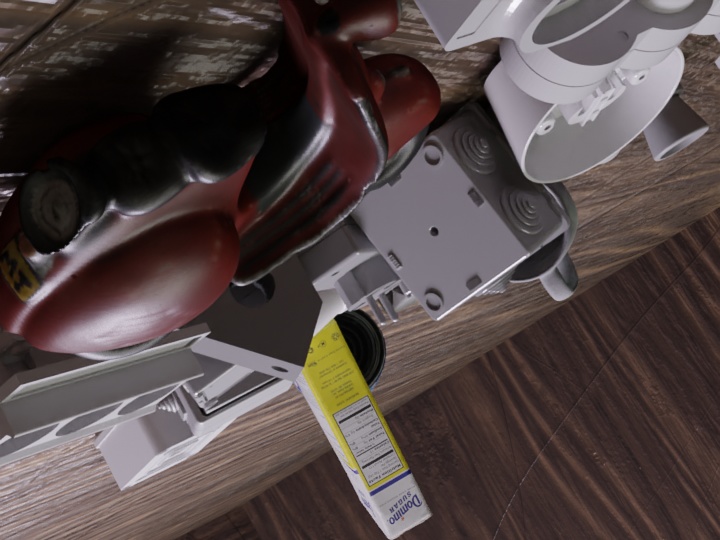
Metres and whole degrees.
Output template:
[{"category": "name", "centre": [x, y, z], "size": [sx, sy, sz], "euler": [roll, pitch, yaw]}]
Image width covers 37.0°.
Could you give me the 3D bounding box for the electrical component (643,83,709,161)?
[{"category": "electrical component", "centre": [0.220, -0.114, 0.781], "size": [0.045, 0.055, 0.045], "euler": [-29, 170, -6]}]

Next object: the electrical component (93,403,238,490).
[{"category": "electrical component", "centre": [-0.156, 0.119, 0.845], "size": [0.078, 0.057, 0.113], "euler": [-23, 167, -36]}]

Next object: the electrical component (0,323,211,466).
[{"category": "electrical component", "centre": [-0.142, 0.046, 0.515], "size": [0.079, 0.063, 0.121], "euler": [-37, 168, 31]}]

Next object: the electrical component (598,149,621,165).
[{"category": "electrical component", "centre": [0.169, -0.096, 0.771], "size": [0.040, 0.040, 0.078], "euler": [-34, 169, 20]}]

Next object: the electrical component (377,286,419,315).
[{"category": "electrical component", "centre": [0.051, -0.009, 0.836], "size": [0.077, 0.047, 0.066], "euler": [-24, 167, -38]}]

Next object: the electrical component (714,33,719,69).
[{"category": "electrical component", "centre": [0.241, -0.155, 0.641], "size": [0.078, 0.057, 0.058], "euler": [-30, 170, -4]}]

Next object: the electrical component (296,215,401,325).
[{"category": "electrical component", "centre": [0.000, 0.000, 0.656], "size": [0.047, 0.075, 0.083], "euler": [-35, 169, 23]}]

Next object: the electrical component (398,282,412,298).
[{"category": "electrical component", "centre": [0.054, -0.027, 0.718], "size": [0.096, 0.061, 0.062], "euler": [-36, 168, 31]}]

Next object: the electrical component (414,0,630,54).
[{"category": "electrical component", "centre": [0.106, -0.137, 0.342], "size": [0.186, 0.060, 0.105], "euler": [-24, 168, -32]}]

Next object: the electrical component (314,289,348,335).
[{"category": "electrical component", "centre": [-0.025, 0.018, 0.774], "size": [0.065, 0.044, 0.044], "euler": [-30, 171, -33]}]

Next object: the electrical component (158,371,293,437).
[{"category": "electrical component", "centre": [-0.100, 0.073, 0.767], "size": [0.096, 0.061, 0.061], "euler": [-27, 169, -18]}]

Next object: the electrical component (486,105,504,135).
[{"category": "electrical component", "centre": [0.078, -0.074, 0.625], "size": [0.046, 0.040, 0.040], "euler": [-30, 172, 34]}]

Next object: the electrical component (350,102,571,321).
[{"category": "electrical component", "centre": [0.053, -0.030, 0.603], "size": [0.100, 0.099, 0.048], "euler": [-40, 177, 43]}]

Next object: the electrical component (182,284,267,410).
[{"category": "electrical component", "centre": [-0.076, 0.030, 0.649], "size": [0.096, 0.061, 0.061], "euler": [-36, 171, -12]}]

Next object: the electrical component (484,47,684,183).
[{"category": "electrical component", "centre": [0.116, -0.095, 0.556], "size": [0.099, 0.064, 0.099], "euler": [-29, 170, -6]}]

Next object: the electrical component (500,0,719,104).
[{"category": "electrical component", "centre": [0.132, -0.129, 0.476], "size": [0.138, 0.052, 0.073], "euler": [-27, 169, -18]}]
